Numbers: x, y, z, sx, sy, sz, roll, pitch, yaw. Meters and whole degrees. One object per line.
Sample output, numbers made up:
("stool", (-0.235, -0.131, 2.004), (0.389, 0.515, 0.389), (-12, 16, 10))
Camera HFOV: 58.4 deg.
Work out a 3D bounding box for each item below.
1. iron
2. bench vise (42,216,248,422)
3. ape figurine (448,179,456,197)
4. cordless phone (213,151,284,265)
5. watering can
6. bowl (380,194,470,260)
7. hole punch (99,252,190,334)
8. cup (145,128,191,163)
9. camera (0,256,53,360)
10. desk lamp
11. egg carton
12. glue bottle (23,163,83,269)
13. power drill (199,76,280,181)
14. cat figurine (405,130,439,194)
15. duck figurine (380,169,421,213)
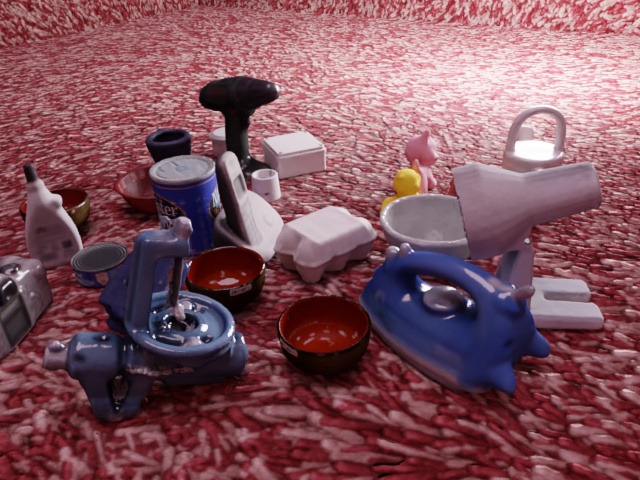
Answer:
("iron", (0.143, 0.072, 0.695), (0.257, 0.141, 0.119), (25, 40, 38))
("bench vise", (-0.185, 0.089, 0.611), (0.208, 0.220, 0.121), (-23, 36, -30))
("ape figurine", (0.239, -0.069, 0.974), (0.078, 0.092, 0.075), (-26, 38, -34))
("cordless phone", (-0.116, -0.061, 0.894), (0.094, 0.185, 0.147), (2, 31, 8))
("watering can", (0.361, -0.140, 0.985), (0.101, 0.194, 0.172), (-10, 32, -13))
("bowl", (0.175, -0.004, 0.886), (0.167, 0.075, 0.167), (-2, 31, 1))
("hole punch", (-0.232, 0.072, 0.770), (0.108, 0.091, 0.101), (14, 34, 26))
("cup", (-0.313, -0.178, 1.193), (0.092, 0.095, 0.117), (-18, 34, -25))
("camera", (-0.459, 0.078, 0.765), (0.136, 0.101, 0.143), (1, 31, 6))
("desk lamp", (0.264, 0.001, 0.736), (0.203, 0.214, 0.118), (1, 31, 5))
("egg carton", (0.008, 0.003, 0.890), (0.151, 0.069, 0.107), (-25, 37, -33))
("glue bottle", (-0.426, -0.039, 0.889), (0.078, 0.173, 0.037), (-15, 33, -19))
("power drill", (-0.156, -0.234, 1.165), (0.228, 0.209, 0.076), (24, 40, 37))
("cat figurine", (0.189, -0.150, 1.089), (0.067, 0.118, 0.128), (8, 32, 16))
("duck figurine", (0.147, -0.081, 1.007), (0.077, 0.086, 0.105), (18, 36, 31))
